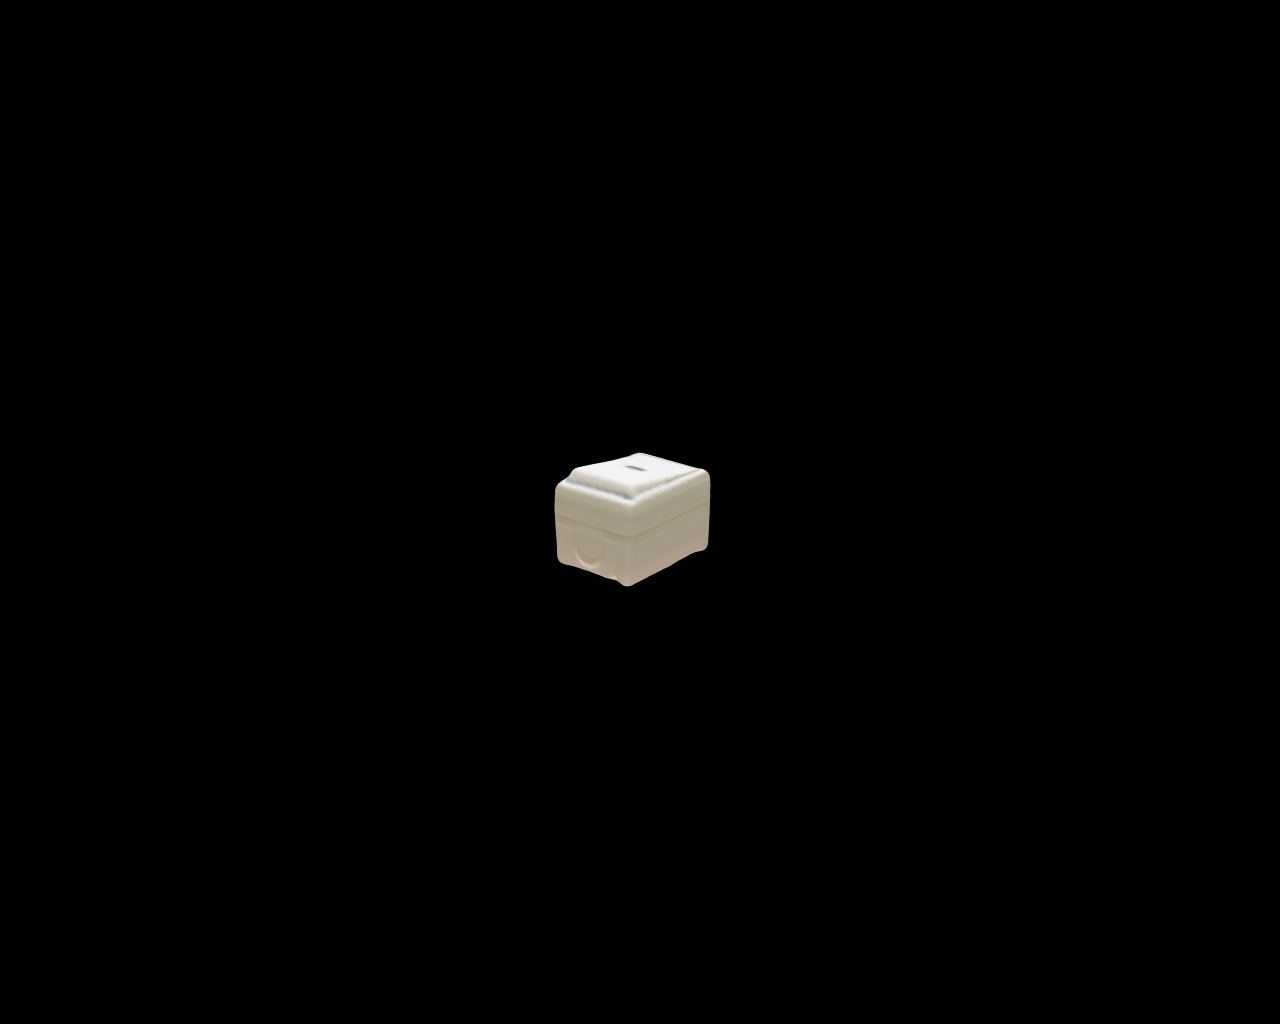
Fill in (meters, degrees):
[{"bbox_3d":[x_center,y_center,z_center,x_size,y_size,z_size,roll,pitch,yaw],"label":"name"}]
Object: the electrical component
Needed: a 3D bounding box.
[{"bbox_3d":[0.001,-0.003,0.650,0.062,0.061,0.096,17,28,37],"label":"electrical component"}]
